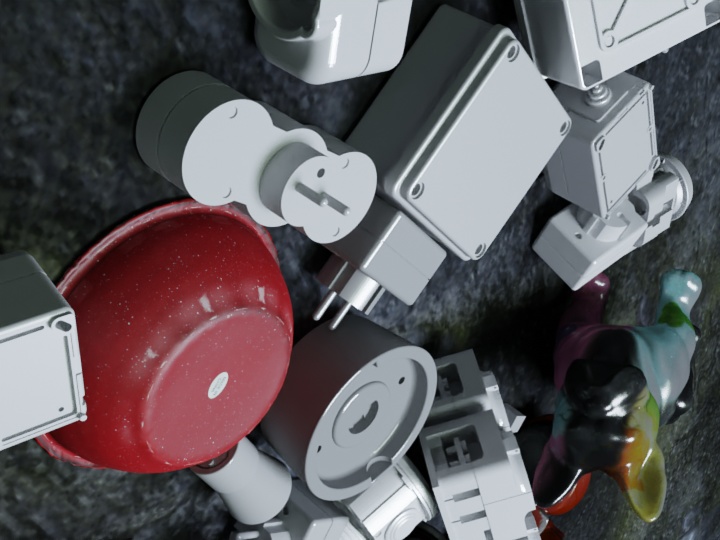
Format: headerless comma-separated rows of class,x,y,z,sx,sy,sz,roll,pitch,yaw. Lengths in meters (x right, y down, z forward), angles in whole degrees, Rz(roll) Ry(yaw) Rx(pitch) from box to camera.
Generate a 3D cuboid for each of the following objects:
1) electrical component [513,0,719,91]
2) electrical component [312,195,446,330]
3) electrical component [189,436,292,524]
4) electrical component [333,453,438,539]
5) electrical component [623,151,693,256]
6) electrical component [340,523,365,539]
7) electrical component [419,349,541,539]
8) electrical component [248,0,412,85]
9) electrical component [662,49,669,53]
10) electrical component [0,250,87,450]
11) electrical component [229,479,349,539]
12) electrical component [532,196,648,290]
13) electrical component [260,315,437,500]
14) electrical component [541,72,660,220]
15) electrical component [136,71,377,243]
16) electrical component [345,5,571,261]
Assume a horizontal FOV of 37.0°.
electrical component,0.141,-0.173,0.603,0.109,0.056,0.108,-28,122,-16
electrical component,0.000,0.000,0.620,0.076,0.047,0.066,-55,145,-1
electrical component,-0.073,0.117,0.633,0.044,0.044,0.065,-47,139,-12
electrical component,0.010,0.146,0.723,0.051,0.080,0.080,-39,142,-14
electrical component,0.216,-0.057,0.823,0.057,0.058,0.078,-28,136,-29
electrical component,0.005,0.182,0.775,0.081,0.043,0.043,-43,143,-17
electrical component,0.087,0.157,0.772,0.060,0.105,0.186,-16,134,3
electrical component,-0.013,-0.136,0.489,0.059,0.054,0.095,-20,132,-40
electrical component,0.179,-0.167,0.690,0.079,0.044,0.077,25,97,-34
electrical component,-0.171,0.039,0.443,0.096,0.061,0.061,-20,132,-30
electrical component,-0.058,0.176,0.692,0.077,0.047,0.065,10,109,-53
electrical component,0.174,-0.035,0.777,0.066,0.047,0.076,-32,160,-31
electrical component,-0.012,0.078,0.657,0.108,0.060,0.108,-30,138,-32
electrical component,0.154,-0.093,0.717,0.062,0.061,0.096,-45,144,-15
electrical component,-0.035,-0.045,0.519,0.138,0.074,0.052,18,103,-54
electrical component,0.057,-0.076,0.619,0.108,0.056,0.109,-55,145,-1
